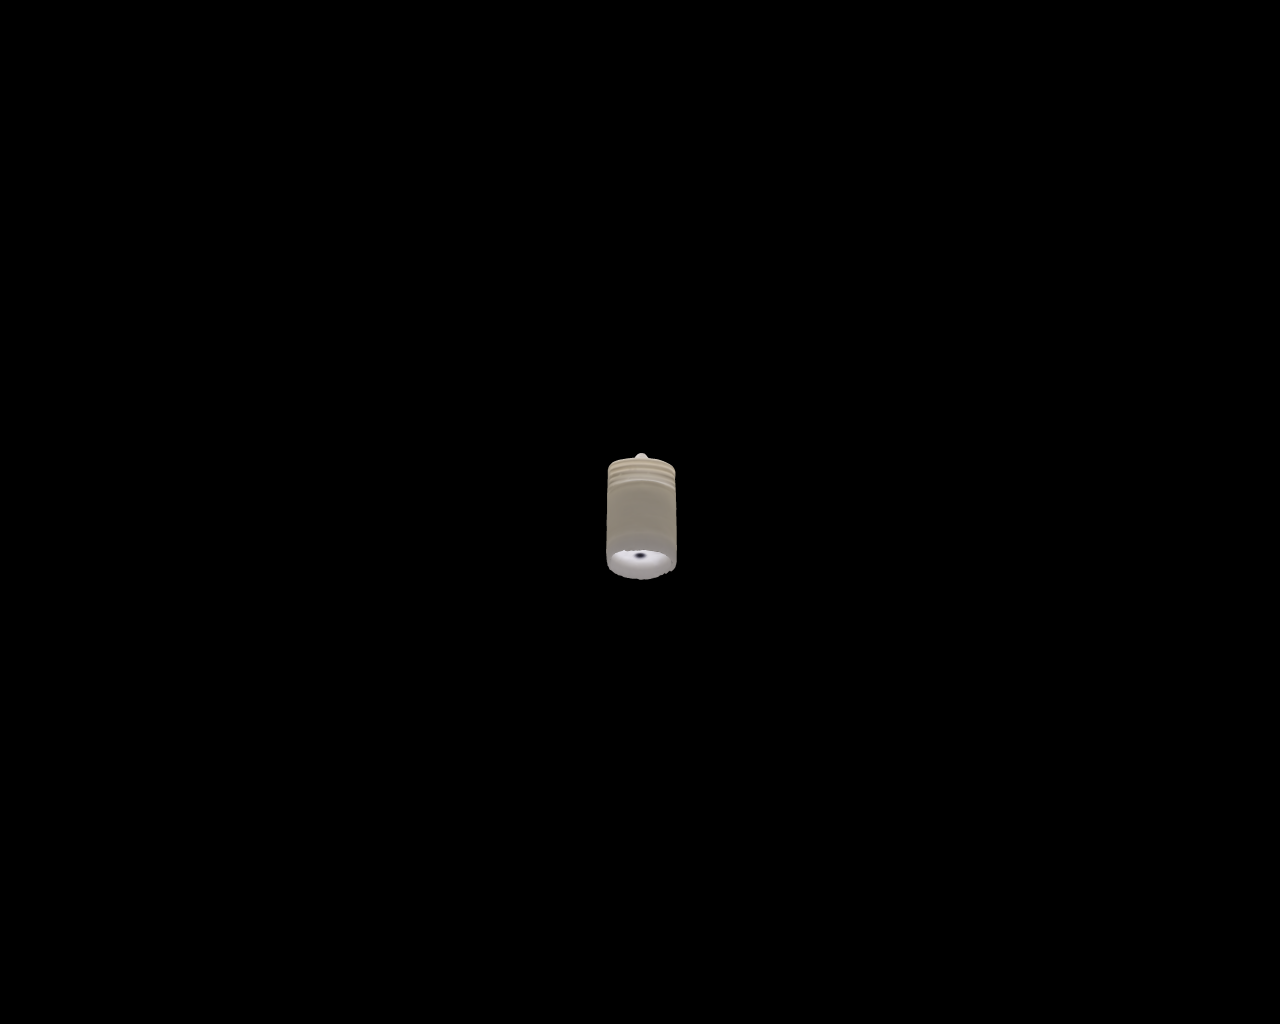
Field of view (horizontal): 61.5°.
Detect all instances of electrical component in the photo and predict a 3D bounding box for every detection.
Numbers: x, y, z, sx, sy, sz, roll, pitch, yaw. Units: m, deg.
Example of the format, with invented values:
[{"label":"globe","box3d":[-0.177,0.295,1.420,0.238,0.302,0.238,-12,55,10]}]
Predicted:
[{"label":"electrical component","box3d":[0.001,-0.003,0.650,0.043,0.081,0.043,0,-29,0]}]
